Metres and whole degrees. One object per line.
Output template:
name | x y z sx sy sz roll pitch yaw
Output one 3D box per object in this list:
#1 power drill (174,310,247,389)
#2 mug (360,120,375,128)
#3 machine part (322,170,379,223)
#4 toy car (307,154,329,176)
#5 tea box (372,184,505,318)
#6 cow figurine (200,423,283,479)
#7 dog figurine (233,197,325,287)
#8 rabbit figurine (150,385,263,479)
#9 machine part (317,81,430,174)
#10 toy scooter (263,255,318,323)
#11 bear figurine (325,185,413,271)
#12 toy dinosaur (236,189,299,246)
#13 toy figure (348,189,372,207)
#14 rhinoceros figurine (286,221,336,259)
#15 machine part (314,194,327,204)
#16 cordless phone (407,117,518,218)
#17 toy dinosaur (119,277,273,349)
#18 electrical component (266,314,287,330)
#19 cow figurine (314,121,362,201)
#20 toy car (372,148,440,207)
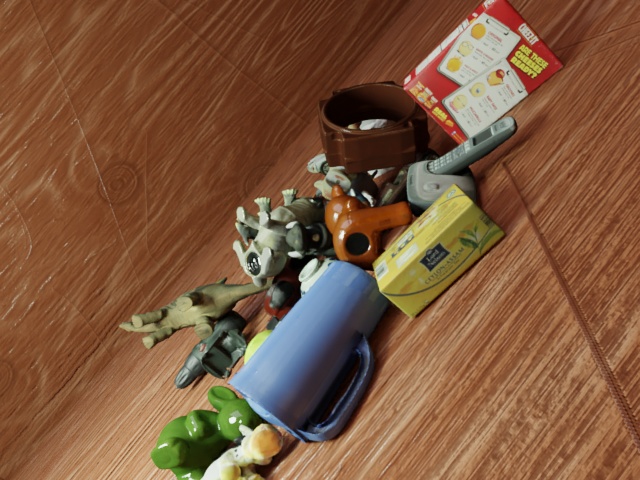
power drill | -0.251 0.271 1.265 0.232 0.086 0.207 -51 8 -17
mug | 0.136 -0.285 1.485 0.110 0.080 0.107 -21 40 51
machine part | 0.054 -0.070 1.206 0.243 0.079 0.079 -54 16 -14
toy car | 0.064 -0.208 1.383 0.202 0.056 0.074 -14 17 -12
tea box | 0.157 0.013 0.738 0.169 0.068 0.098 -44 16 15
cow figurine | -0.115 0.325 0.769 0.167 0.068 0.098 -49 10 -2
dog figurine | -0.066 -0.001 1.102 0.121 0.190 0.172 26 113 41
rabbit figurine | -0.163 0.318 0.888 0.170 0.121 0.159 -28 12 8
machine part | 0.099 -0.225 1.044 0.202 0.087 0.201 -8 42 1
toy scooter | -0.067 0.109 1.122 0.184 0.075 0.135 -53 -12 -54
bear figurine | 0.074 -0.022 0.879 0.132 0.120 0.196 -3 17 2
toy dinosaur | -0.088 0.001 1.313 0.404 0.131 0.192 63 -160 -74
toy figure | 0.074 -0.026 1.006 0.064 0.058 0.154 -42 39 54
rhinoceros figurine | -0.002 -0.003 1.032 0.112 0.073 0.190 -6 -5 20
machine part | 0.028 -0.104 1.400 0.179 0.056 0.179 -44 15 15
cordless phone | 0.225 -0.105 0.814 0.184 0.088 0.147 -36 20 28
toy dinosaur | -0.268 0.151 1.268 0.472 0.105 0.198 -14 11 18
electrical component | -0.068 0.181 1.004 0.075 0.047 0.119 -52 15 -9
cow figurine | 0.053 -0.158 1.147 0.127 0.085 0.195 114 -179 -50
toy car | 0.155 -0.099 1.044 0.202 0.053 0.089 -50 18 -5
